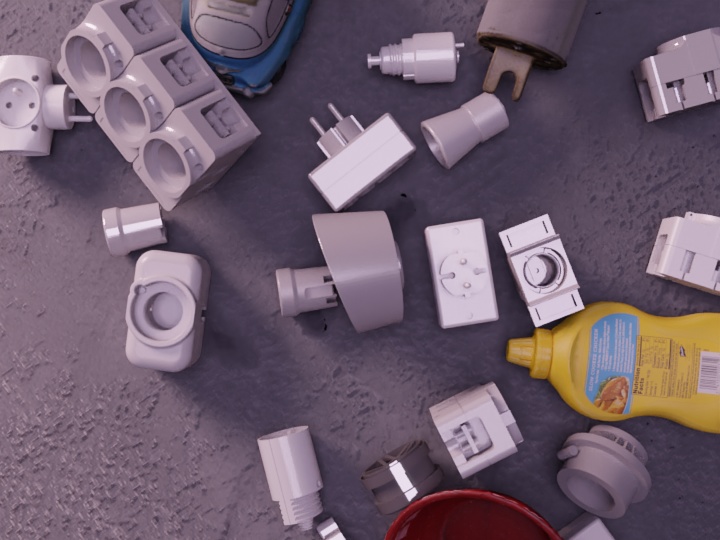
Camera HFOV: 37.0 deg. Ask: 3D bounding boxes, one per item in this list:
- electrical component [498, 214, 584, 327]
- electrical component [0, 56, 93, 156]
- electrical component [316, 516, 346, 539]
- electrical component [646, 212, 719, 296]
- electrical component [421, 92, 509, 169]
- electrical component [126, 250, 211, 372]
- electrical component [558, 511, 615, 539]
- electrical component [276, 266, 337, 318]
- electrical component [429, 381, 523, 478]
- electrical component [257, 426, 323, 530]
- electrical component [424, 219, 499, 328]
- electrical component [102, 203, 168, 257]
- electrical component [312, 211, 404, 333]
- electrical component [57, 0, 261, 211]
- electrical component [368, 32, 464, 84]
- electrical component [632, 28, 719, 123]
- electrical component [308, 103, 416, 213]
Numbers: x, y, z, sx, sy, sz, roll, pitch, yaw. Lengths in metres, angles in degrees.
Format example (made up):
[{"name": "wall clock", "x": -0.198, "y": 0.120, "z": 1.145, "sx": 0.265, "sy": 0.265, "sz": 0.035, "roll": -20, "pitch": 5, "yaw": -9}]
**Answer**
[{"name": "electrical component", "x": 0.145, "y": 0.000, "z": 0.867, "sx": 0.042, "sy": 0.064, "sz": 0.081, "roll": -21, "pitch": 89, "yaw": 2}, {"name": "electrical component", "x": -0.259, "y": -0.134, "z": 0.885, "sx": 0.079, "sy": 0.044, "sz": 0.077, "roll": 1, "pitch": 90, "yaw": 1}, {"name": "electrical component", "x": -0.030, "y": 0.245, "z": 0.879, "sx": 0.055, "sy": 0.048, "sz": 0.066, "roll": -31, "pitch": 89, "yaw": -7}, {"name": "electrical component", "x": 0.288, "y": -0.011, "z": 0.872, "sx": 0.089, "sy": 0.050, "sz": 0.055, "roll": 17, "pitch": 90, "yaw": 1}, {"name": "electrical component", "x": 0.088, "y": -0.117, "z": 0.881, "sx": 0.065, "sy": 0.044, "sz": 0.044, "roll": -31, "pitch": 89, "yaw": -4}, {"name": "electrical component", "x": -0.156, "y": 0.033, "z": 0.875, "sx": 0.054, "sy": 0.059, "sz": 0.095, "roll": 7, "pitch": 90, "yaw": 1}, {"name": "electrical component", "x": 0.197, "y": 0.245, "z": 0.860, "sx": 0.047, "sy": 0.076, "sz": 0.083, "roll": -36, "pitch": 89, "yaw": 1}, {"name": "electrical component", "x": -0.044, "y": 0.016, "z": 0.883, "sx": 0.046, "sy": 0.040, "sz": 0.040, "roll": -8, "pitch": 90, "yaw": -5}, {"name": "electrical component", "x": 0.093, "y": 0.124, "z": 0.855, "sx": 0.056, "sy": 0.089, "sz": 0.050, "roll": -27, "pitch": 89, "yaw": 1}, {"name": "electrical component", "x": -0.053, "y": 0.173, "z": 0.880, "sx": 0.043, "sy": 0.043, "sz": 0.081, "roll": -14, "pitch": 90, "yaw": 1}, {"name": "electrical component", "x": 0.082, "y": 0.003, "z": 0.862, "sx": 0.047, "sy": 0.076, "sz": 0.083, "roll": -9, "pitch": 90, "yaw": 1}, {"name": "electrical component", "x": -0.185, "y": -0.034, "z": 0.886, "sx": 0.046, "sy": 0.040, "sz": 0.040, "roll": -12, "pitch": 90, "yaw": -5}, {"name": "electrical component", "x": 0.000, "y": 0.000, "z": 0.854, "sx": 0.064, "sy": 0.099, "sz": 0.099, "roll": -9, "pitch": 90, "yaw": -5}, {"name": "electrical component", "x": -0.164, "y": -0.133, "z": 0.852, "sx": 0.150, "sy": 0.089, "sz": 0.062, "roll": 52, "pitch": 46, "yaw": 1}, {"name": "electrical component", "x": 0.046, "y": -0.173, "z": 0.882, "sx": 0.078, "sy": 0.040, "sz": 0.040, "roll": -3, "pitch": 90, "yaw": 1}, {"name": "electrical component", "x": 0.274, "y": -0.161, "z": 0.872, "sx": 0.089, "sy": 0.050, "sz": 0.055, "roll": -15, "pitch": 90, "yaw": 1}, {"name": "electrical component", "x": -0.010, "y": -0.101, "z": 0.879, "sx": 0.083, "sy": 0.047, "sz": 0.075, "roll": -38, "pitch": 89, "yaw": 1}]
